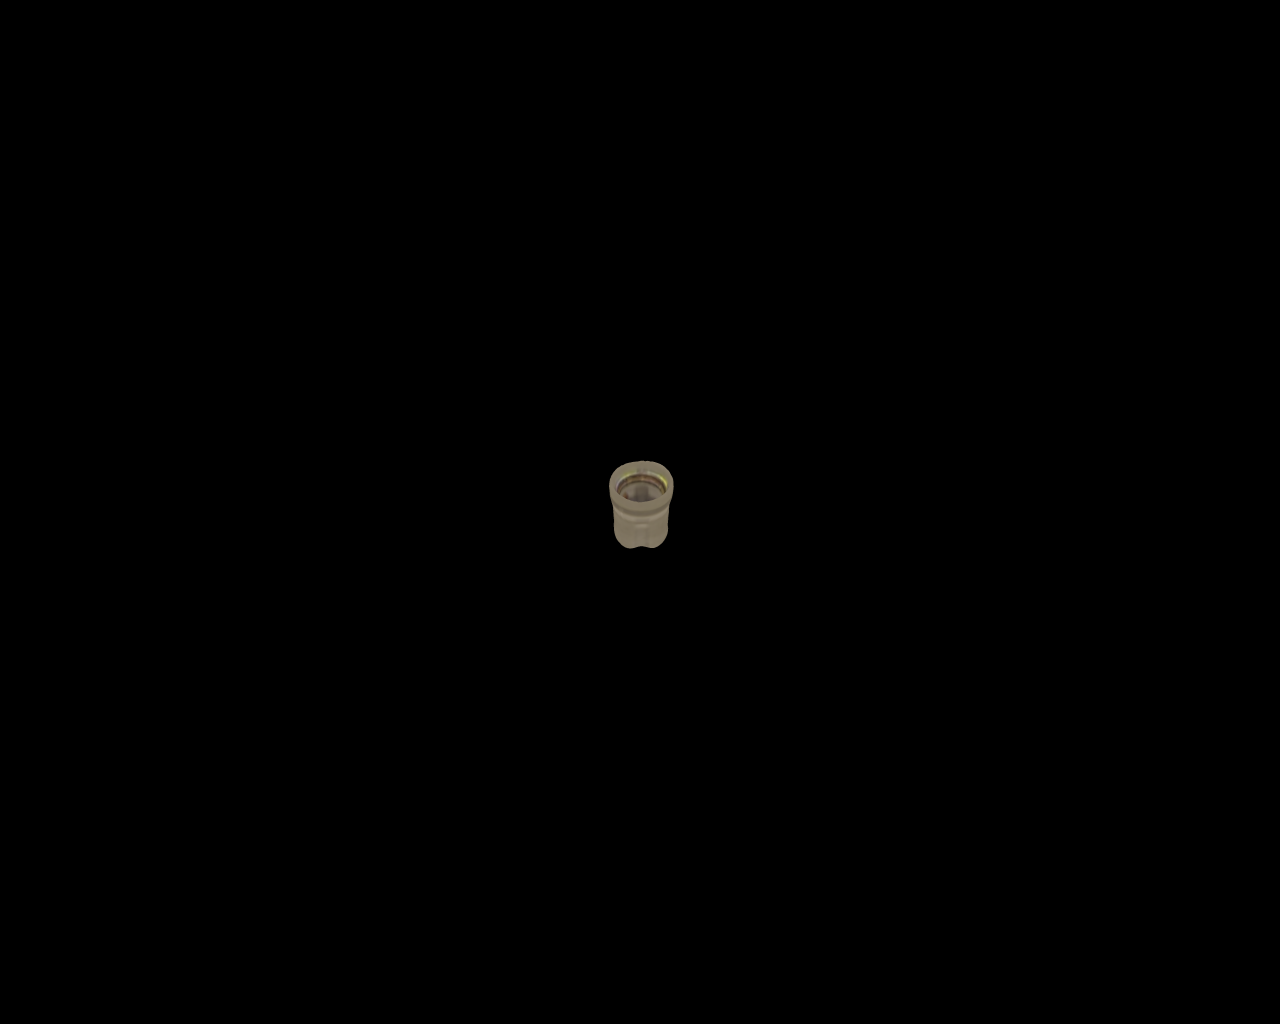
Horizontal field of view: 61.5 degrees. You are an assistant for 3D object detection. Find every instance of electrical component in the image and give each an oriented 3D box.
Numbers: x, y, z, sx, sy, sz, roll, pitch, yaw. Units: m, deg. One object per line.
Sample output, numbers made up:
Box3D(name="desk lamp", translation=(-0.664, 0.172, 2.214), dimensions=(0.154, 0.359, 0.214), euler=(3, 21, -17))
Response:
Box3D(name="electrical component", translation=(0.001, -0.003, 0.650), dimensions=(0.040, 0.046, 0.040), euler=(0, 43, 0))
